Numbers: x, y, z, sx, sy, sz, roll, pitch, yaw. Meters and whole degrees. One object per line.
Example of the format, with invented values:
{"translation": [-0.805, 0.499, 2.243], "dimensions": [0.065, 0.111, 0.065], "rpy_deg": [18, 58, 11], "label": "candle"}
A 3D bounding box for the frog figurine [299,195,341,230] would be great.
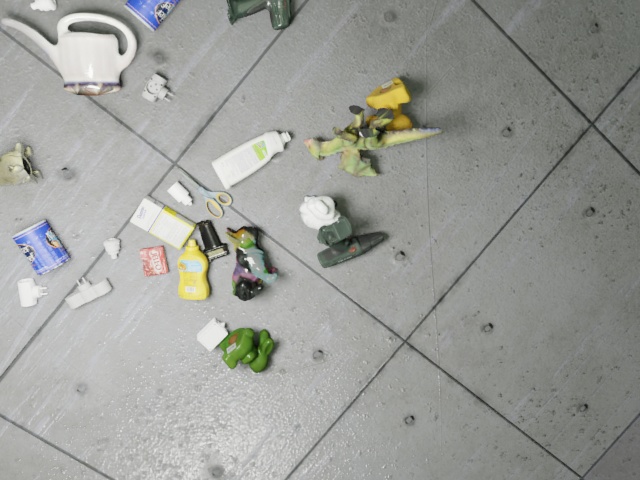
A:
{"translation": [0.005, -0.082, 1.620], "dimensions": [0.137, 0.161, 0.122], "rpy_deg": [30, 98, -14], "label": "frog figurine"}

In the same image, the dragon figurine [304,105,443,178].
{"translation": [0.152, -0.284, 1.600], "dimensions": [0.410, 0.237, 0.125], "rpy_deg": [9, 58, 3], "label": "dragon figurine"}

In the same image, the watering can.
{"translation": [-0.694, -0.521, 1.449], "dimensions": [0.348, 0.105, 0.222], "rpy_deg": [-2, 103, -10], "label": "watering can"}
